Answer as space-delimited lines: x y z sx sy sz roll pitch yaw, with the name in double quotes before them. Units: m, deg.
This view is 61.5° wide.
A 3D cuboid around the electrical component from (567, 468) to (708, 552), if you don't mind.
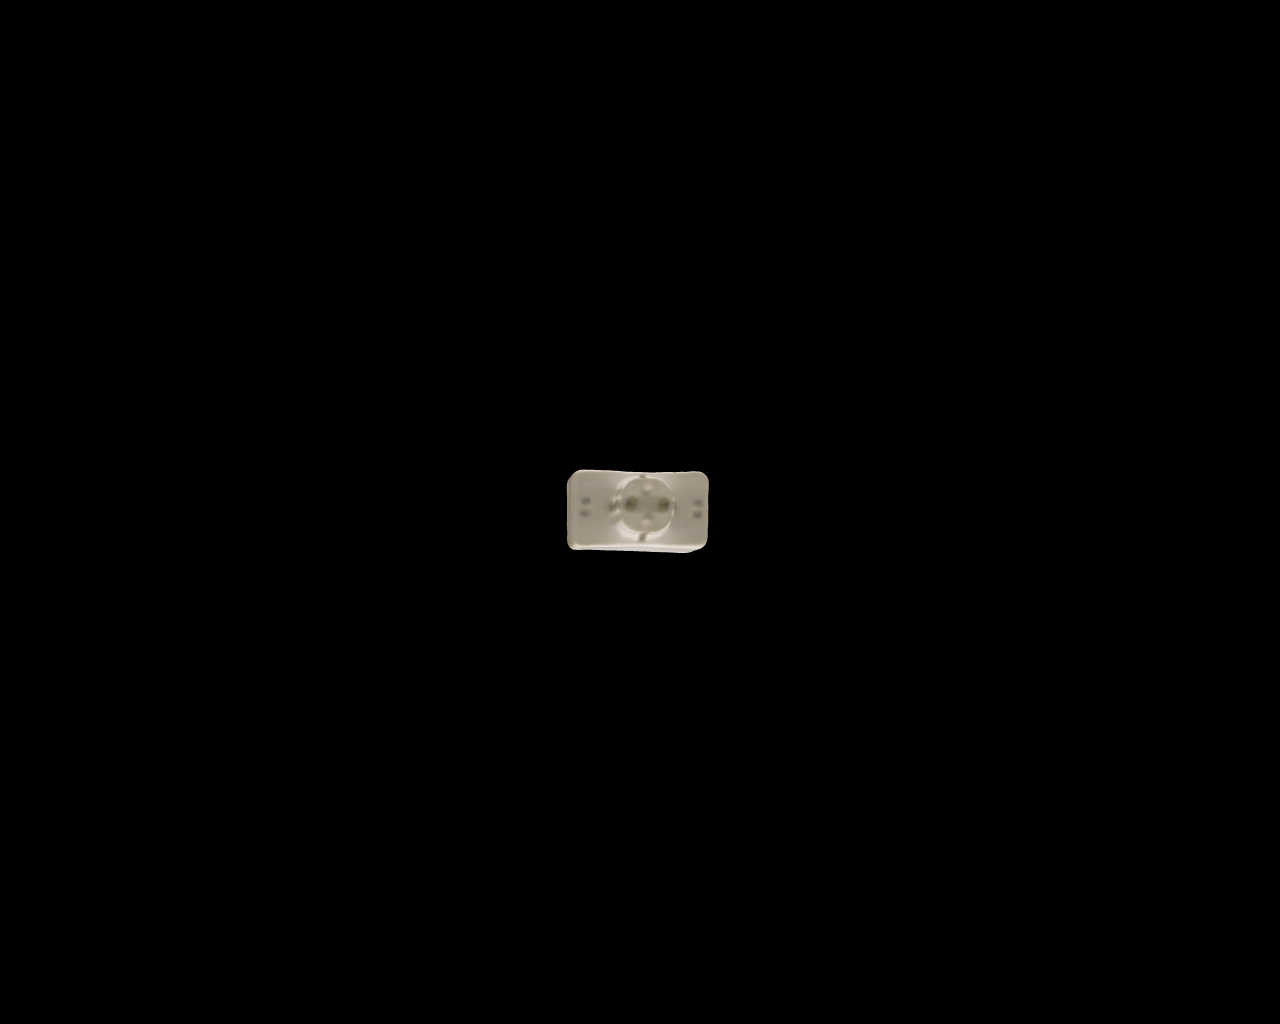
"electrical component" 0.001 -0.003 0.650 0.083 0.047 0.075 1 -7 -9
